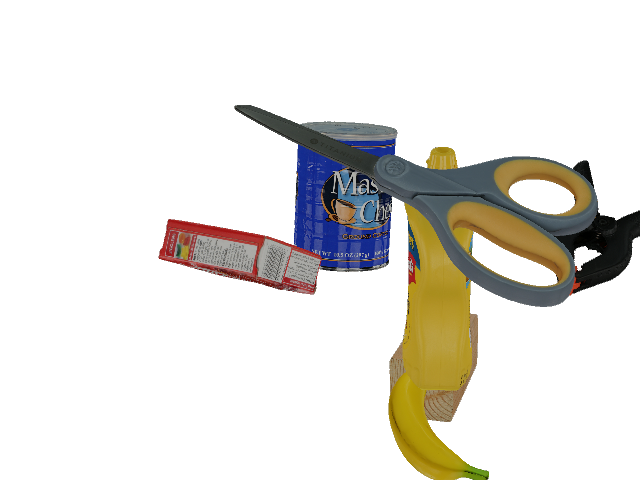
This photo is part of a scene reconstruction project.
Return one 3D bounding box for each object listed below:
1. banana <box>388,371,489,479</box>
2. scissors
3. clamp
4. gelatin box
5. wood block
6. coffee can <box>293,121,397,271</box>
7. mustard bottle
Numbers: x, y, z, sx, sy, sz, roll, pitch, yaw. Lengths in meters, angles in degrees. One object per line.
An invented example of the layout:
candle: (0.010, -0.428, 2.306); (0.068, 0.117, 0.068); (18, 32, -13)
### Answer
banana: (0.103, 0.187, 1.084); (0.069, 0.037, 0.198); (10, 24, -19)
scissors: (0.057, -0.040, 0.555); (0.096, 0.016, 0.202); (-36, 61, -27)
clamp: (0.278, -0.016, 1.086); (0.120, 0.039, 0.171); (29, 53, 32)
gelatin box: (-0.050, 0.012, 0.698); (0.073, 0.030, 0.089); (11, -5, 25)
wood block: (0.170, 0.180, 1.570); (0.091, 0.090, 0.205); (4, 17, 17)
coffee can: (0.024, -0.048, 1.108); (0.103, 0.140, 0.103); (2, 13, -1)
mustard bottle: (0.096, 0.018, 0.853); (0.058, 0.192, 0.096); (1, 26, 5)
